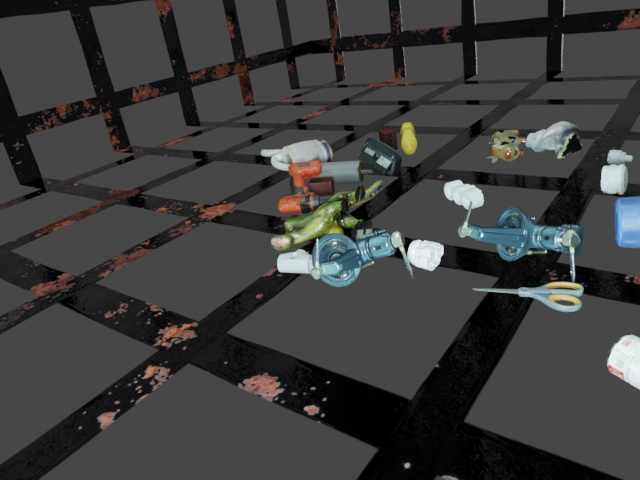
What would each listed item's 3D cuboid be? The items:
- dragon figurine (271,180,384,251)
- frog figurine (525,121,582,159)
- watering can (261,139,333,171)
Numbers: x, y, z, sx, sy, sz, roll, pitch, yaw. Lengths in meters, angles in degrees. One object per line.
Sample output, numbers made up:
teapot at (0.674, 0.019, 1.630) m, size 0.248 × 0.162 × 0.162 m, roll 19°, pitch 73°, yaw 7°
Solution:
dragon figurine at (0.004, -0.071, 1.416) m, size 0.242 × 0.120 × 0.417 m, roll -3°, pitch 23°, yaw 32°
frog figurine at (0.766, -0.342, 1.706) m, size 0.138 × 0.120 × 0.162 m, roll -36°, pitch 43°, yaw -11°
watering can at (-0.089, -0.327, 1.972) m, size 0.225 × 0.102 × 0.352 m, roll -17°, pitch 26°, yaw -19°
